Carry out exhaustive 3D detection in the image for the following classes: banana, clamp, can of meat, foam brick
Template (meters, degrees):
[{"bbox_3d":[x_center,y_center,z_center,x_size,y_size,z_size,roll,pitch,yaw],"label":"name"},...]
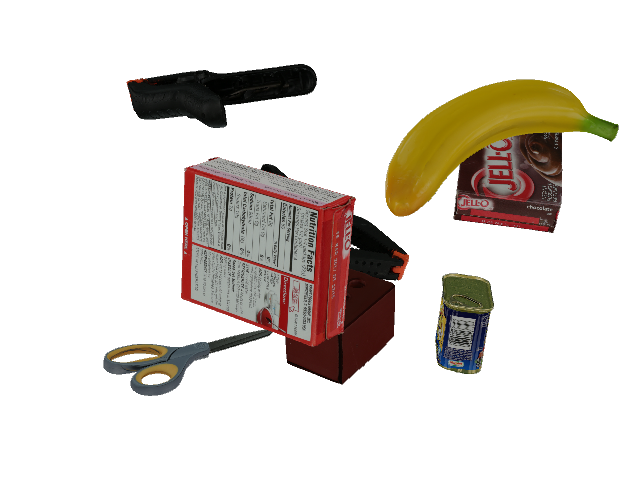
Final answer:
[{"bbox_3d":[0.106,-0.069,0.687,0.197,0.037,0.070,-21,44,-30],"label":"banana"},{"bbox_3d":[-0.009,-0.005,1.151,0.210,0.036,0.164,26,36,14],"label":"clamp"},{"bbox_3d":[0.166,0.097,1.245,0.057,0.084,0.102,7,20,2],"label":"can of meat"},{"bbox_3d":[0.016,0.063,0.814,0.053,0.051,0.078,17,35,29],"label":"foam brick"},{"bbox_3d":[-0.089,-0.122,0.878,0.120,0.039,0.172,-17,22,-38],"label":"clamp"}]

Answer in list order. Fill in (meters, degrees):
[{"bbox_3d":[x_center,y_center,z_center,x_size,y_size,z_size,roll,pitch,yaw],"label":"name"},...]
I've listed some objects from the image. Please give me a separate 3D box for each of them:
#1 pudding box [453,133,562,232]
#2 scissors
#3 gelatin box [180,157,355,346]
[{"bbox_3d":[0.169,-0.059,0.960,0.090,0.039,0.113,8,40,6],"label":"pudding box"},{"bbox_3d":[-0.133,0.131,1.161,0.201,0.016,0.096,-4,28,-22],"label":"scissors"},{"bbox_3d":[-0.027,0.004,0.534,0.089,0.073,0.030,17,25,30],"label":"gelatin box"}]
